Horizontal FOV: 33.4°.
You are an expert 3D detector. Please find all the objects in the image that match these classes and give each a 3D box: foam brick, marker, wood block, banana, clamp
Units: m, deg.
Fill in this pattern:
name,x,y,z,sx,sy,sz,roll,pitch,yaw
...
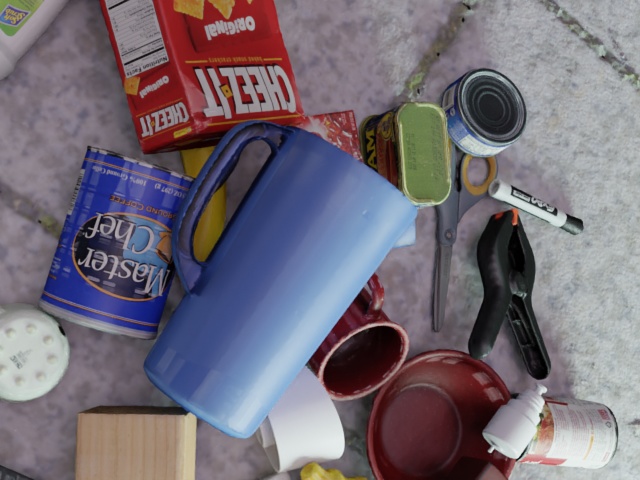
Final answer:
name,x,y,z,sx,sy,sz,roll,pitch,yaw
foam brick,0.136,0.244,0.969,0.051,0.053,0.078,44,74,-12
marker,0.224,-0.032,1.092,0.121,0.020,0.020,23,78,-26
wood block,-0.153,0.245,0.890,0.090,0.091,0.206,1,85,-1
banana,-0.120,-0.060,0.970,0.069,0.037,0.198,-16,90,2
clamp,0.179,0.050,1.046,0.120,0.039,0.171,14,65,-51

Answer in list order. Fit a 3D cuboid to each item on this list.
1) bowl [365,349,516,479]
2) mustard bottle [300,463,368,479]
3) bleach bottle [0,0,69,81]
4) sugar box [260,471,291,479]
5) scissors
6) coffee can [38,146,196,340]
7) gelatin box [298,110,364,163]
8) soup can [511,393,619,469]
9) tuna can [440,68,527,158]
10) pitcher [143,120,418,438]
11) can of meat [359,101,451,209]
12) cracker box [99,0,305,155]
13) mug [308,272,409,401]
name,x,y,z,sx,sy,sz,roll,pitch,yaw
bowl,0.108,0.185,1.021,0.162,0.055,0.162,2,85,-20
mustard bottle,0.041,0.270,0.955,0.191,0.058,0.096,55,29,-22
bleach bottle,-0.266,-0.227,0.914,0.102,0.068,0.250,36,77,-12
sugar box,-0.035,0.304,0.947,0.093,0.048,0.176,-24,84,-20
scissors,0.143,-0.014,1.071,0.096,0.016,0.202,-7,89,-20
coffee can,-0.167,0.003,0.899,0.102,0.103,0.140,17,88,-18
gelatin box,0.004,-0.075,1.016,0.073,0.030,0.089,-11,89,-22
soup can,0.235,0.191,1.061,0.102,0.069,0.068,9,83,-20
tuna can,0.164,-0.128,1.068,0.086,0.034,0.086,8,70,-24
pitcher,-0.045,0.030,0.877,0.149,0.145,0.243,32,84,22
can of meat,0.082,-0.077,1.017,0.057,0.084,0.102,-3,87,-21
cracker box,-0.105,-0.191,0.924,0.163,0.072,0.214,-16,90,-55
mug,0.024,0.075,0.962,0.093,0.082,0.117,-3,128,-32
